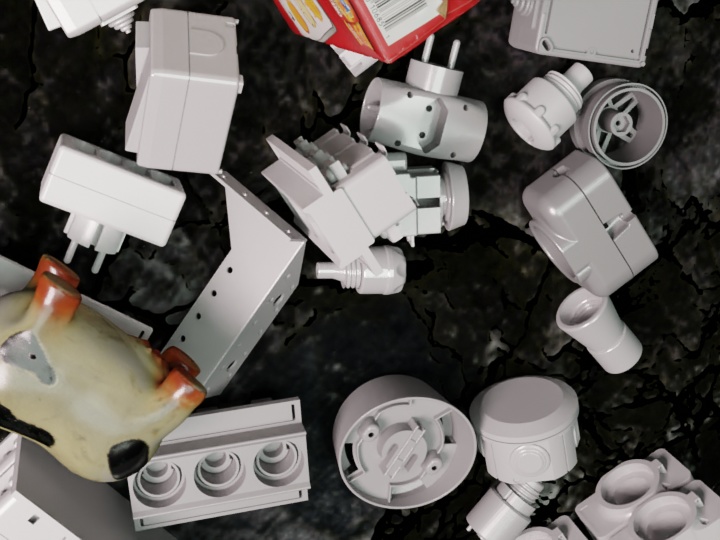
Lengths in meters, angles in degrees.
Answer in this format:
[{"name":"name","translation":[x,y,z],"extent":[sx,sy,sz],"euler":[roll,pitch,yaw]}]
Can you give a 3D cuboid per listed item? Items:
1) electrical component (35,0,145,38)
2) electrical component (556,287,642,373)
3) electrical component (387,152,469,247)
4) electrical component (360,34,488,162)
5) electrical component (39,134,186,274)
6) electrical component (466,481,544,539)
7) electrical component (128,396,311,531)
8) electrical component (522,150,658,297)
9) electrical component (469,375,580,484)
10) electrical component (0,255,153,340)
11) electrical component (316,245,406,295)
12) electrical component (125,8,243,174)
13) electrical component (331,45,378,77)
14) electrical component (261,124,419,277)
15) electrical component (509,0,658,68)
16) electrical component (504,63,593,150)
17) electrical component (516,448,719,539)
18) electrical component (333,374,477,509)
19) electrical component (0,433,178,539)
[{"name":"electrical component","translation":[-0.170,-0.180,0.639],"extent":[0.061,0.061,0.096],"euler":[-30,112,-4]},{"name":"electrical component","translation":[0.185,0.048,0.818],"extent":[0.044,0.044,0.065],"euler":[-44,117,1]},{"name":"electrical component","translation":[0.045,-0.050,0.747],"extent":[0.055,0.048,0.066],"euler":[-4,108,-6]},{"name":"electrical component","translation":[0.047,-0.118,0.726],"extent":[0.077,0.043,0.079],"euler":[10,105,-17]},{"name":"electrical component","translation":[-0.167,-0.035,0.694],"extent":[0.083,0.047,0.075],"euler":[22,100,-20]},{"name":"electrical component","translation":[0.118,0.183,0.842],"extent":[0.040,0.040,0.078],"euler":[38,95,-22]},{"name":"electrical component","translation":[-0.102,0.130,0.755],"extent":[0.121,0.063,0.078],"euler":[-8,109,-12]},{"name":"electrical component","translation":[0.163,-0.030,0.779],"extent":[0.059,0.053,0.095],"euler":[-37,112,-1]},{"name":"electrical component","translation":[0.125,0.118,0.803],"extent":[0.080,0.080,0.051],"euler":[-17,116,-9]},{"name":"electrical component","translation":[-0.209,0.041,0.698],"extent":[0.121,0.063,0.078],"euler":[29,98,-21]},{"name":"electrical component","translation":[0.000,0.000,0.756],"extent":[0.061,0.035,0.035],"euler":[0,107,-12]},{"name":"electrical component","translation":[-0.112,-0.105,0.666],"extent":[0.061,0.061,0.096],"euler":[4,141,-16]},{"name":"electrical component","translation":[0.005,-0.155,0.707],"extent":[0.046,0.040,0.040],"euler":[-38,113,5]},{"name":"electrical component","translation":[-0.014,-0.051,0.689],"extent":[0.063,0.121,0.078],"euler":[-35,112,-5]},{"name":"electrical component","translation":[0.143,-0.175,0.724],"extent":[0.096,0.061,0.061],"euler":[4,106,-16]},{"name":"electrical component","translation":[0.135,-0.118,0.751],"extent":[0.062,0.048,0.048],"euler":[-43,113,-6]},{"name":"electrical component","translation":[0.195,0.229,0.842],"extent":[0.186,0.105,0.060],"euler":[-34,112,-3]},{"name":"electrical component","translation":[0.030,0.127,0.788],"extent":[0.099,0.064,0.099],"euler":[-4,108,-13]},{"name":"electrical component","translation":[-0.182,0.199,0.733],"extent":[0.060,0.105,0.186],"euler":[-44,112,2]}]
